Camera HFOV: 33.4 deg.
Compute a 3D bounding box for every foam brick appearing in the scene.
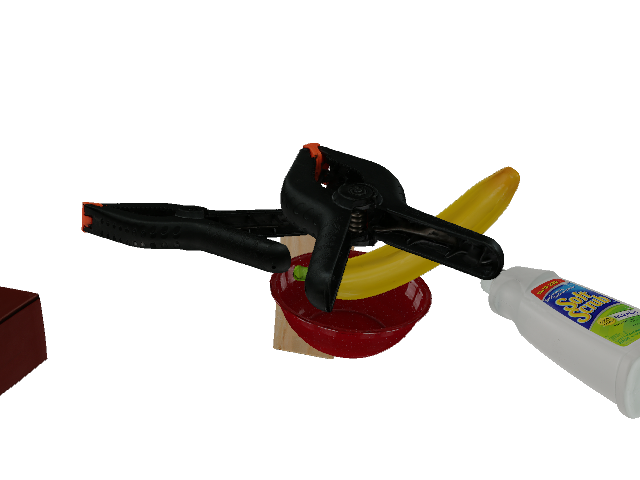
[{"bbox_3d":[-0.230,0.071,0.717,0.053,0.051,0.078,9,28,24],"label":"foam brick"}]

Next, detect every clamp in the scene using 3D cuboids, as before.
[{"bbox_3d":[-0.110,-0.008,0.937,0.210,0.036,0.164,5,12,0],"label":"clamp"},{"bbox_3d":[0.016,-0.011,0.651,0.120,0.039,0.172,-10,29,-30],"label":"clamp"}]

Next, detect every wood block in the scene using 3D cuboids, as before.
[{"bbox_3d":[-0.007,0.047,1.479,0.090,0.206,0.090,9,22,10],"label":"wood block"}]

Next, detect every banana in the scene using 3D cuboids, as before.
[{"bbox_3d":[0.078,0.004,0.872,0.198,0.037,0.069,-27,-25,10],"label":"banana"}]

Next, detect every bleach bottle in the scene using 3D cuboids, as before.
[{"bbox_3d":[0.242,0.082,1.041,0.102,0.068,0.251,-17,26,-28],"label":"bleach bottle"}]

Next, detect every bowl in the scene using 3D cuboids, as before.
[{"bbox_3d":[0.028,0.070,1.070,0.162,0.055,0.162,4,28,-2],"label":"bowl"}]
